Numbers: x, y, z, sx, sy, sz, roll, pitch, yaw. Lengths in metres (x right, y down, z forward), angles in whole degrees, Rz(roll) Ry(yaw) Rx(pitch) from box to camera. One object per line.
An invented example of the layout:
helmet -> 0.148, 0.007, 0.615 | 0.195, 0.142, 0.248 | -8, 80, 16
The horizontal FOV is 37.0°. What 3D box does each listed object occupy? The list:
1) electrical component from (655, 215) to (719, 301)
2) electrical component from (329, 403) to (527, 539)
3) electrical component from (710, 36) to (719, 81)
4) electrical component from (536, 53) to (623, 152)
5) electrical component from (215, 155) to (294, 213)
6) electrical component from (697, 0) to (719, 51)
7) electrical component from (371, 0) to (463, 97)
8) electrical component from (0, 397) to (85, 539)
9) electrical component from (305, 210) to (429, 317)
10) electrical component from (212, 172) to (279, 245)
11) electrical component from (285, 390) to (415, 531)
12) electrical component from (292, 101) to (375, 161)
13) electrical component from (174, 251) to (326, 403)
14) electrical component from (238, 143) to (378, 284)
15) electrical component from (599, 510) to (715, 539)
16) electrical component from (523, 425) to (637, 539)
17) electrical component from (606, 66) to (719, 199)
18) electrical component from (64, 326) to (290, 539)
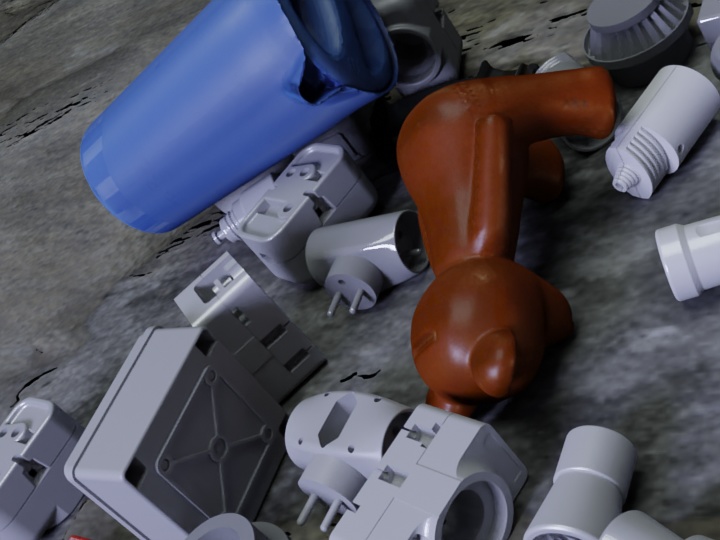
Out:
electrical component -> 0.184, -0.009, 0.565 | 0.046, 0.040, 0.040 | -19, 38, 20
electrical component -> 0.038, 0.121, 0.543 | 0.056, 0.050, 0.089 | 11, 58, 50
electrical component -> 0.257, -0.125, 0.623 | 0.079, 0.044, 0.077 | -35, 34, 7
electrical component -> 0.141, -0.117, 0.728 | 0.043, 0.043, 0.081 | -35, 34, 8
electrical component -> -0.100, -0.099, 0.921 | 0.099, 0.064, 0.099 | -26, 36, 20
electrical component -> 0.251, -0.178, 0.663 | 0.083, 0.075, 0.047 | -8, 45, 39
electrical component -> 0.039, -0.185, 0.858 | 0.054, 0.095, 0.059 | -19, 39, 28
electrical component -> -0.236, 0.147, 0.770 | 0.054, 0.059, 0.095 | 2, 52, 45
electrical component -> 0.000, 0.000, 0.727 | 0.077, 0.044, 0.079 | -10, 43, 37
electrical component -> -0.085, -0.046, 0.866 | 0.078, 0.040, 0.040 | -32, 34, 12
electrical component -> -0.009, 0.111, 0.607 | 0.077, 0.043, 0.079 | 0, 50, 44
electrical component -> -0.027, -0.124, 0.883 | 0.062, 0.061, 0.096 | -24, 36, 22
electrical component -> -0.075, 0.042, 0.709 | 0.056, 0.089, 0.050 | -43, 33, -4
electrical component -> -0.035, -0.039, 0.793 | 0.054, 0.059, 0.095 | 15, 61, 51
electrical component -> 0.131, 0.130, 0.447 | 0.055, 0.045, 0.045 | 13, 59, 50
electrical component -> 0.106, 0.106, 0.504 | 0.044, 0.044, 0.065 | -9, 39, 38
electrical component -> 0.178, -0.079, 0.648 | 0.043, 0.043, 0.081 | 16, 62, 51
electrical component -> -0.104, 0.106, 0.646 | 0.056, 0.108, 0.108 | -5, 46, 37
